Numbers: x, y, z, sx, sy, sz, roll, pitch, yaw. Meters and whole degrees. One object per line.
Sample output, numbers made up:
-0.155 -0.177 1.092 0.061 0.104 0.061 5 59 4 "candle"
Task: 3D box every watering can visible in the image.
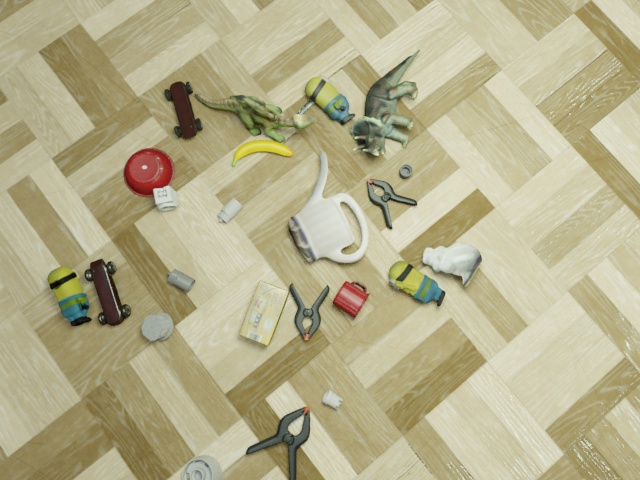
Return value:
0.005 -0.078 1.559 0.225 0.103 0.350 -26 82 -5 "watering can"

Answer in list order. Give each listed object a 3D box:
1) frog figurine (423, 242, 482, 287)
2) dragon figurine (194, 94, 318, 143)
0.396 0.052 1.541 0.160 0.120 0.140 33 49 13 "frog figurine"
-0.208 -0.400 1.553 0.410 0.242 0.123 16 86 0 "dragon figurine"
